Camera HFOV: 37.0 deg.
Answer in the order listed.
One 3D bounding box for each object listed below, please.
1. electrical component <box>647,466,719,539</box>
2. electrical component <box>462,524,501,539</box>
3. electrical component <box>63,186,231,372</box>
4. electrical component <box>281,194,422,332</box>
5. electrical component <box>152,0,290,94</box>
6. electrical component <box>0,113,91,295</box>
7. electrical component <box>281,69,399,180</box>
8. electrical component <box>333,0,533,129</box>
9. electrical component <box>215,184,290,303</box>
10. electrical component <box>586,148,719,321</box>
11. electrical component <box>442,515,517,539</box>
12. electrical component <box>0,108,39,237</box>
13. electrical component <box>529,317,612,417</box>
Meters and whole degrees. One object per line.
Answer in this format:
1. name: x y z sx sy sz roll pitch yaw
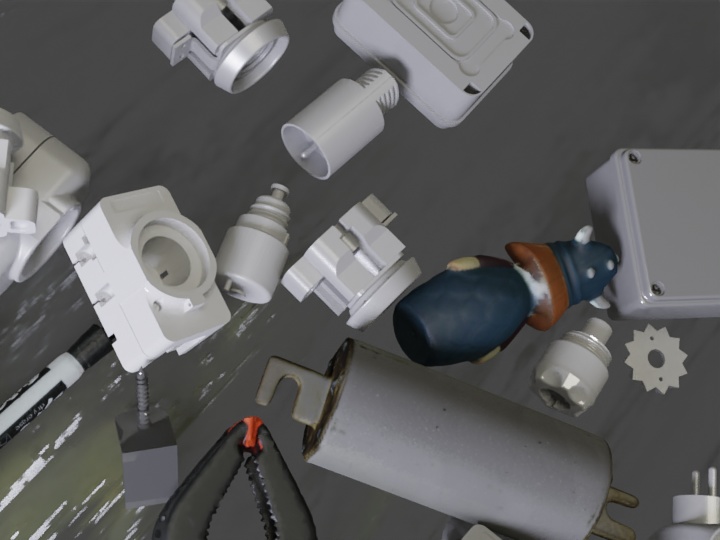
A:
1. electrical component: 0.210 0.161 0.657 0.043 0.077 0.079 11 71 -12
2. electrical component: 0.046 0.232 0.556 0.105 0.060 0.186 36 51 19
3. electrical component: -0.120 0.003 0.613 0.050 0.056 0.089 -20 79 -47
4. electrical component: 0.000 0.000 0.657 0.057 0.058 0.078 45 67 4
5. electrical component: -0.082 -0.149 0.678 0.078 0.058 0.057 -41 85 -23
6. electrical component: -0.200 -0.033 0.611 0.059 0.053 0.095 37 68 -3
7. electrical component: -0.007 -0.099 0.692 0.043 0.043 0.081 47 68 1
8. electrical component: 0.047 -0.160 0.718 0.113 0.057 0.078 42 67 -1
9. electrical component: -0.062 -0.016 0.653 0.040 0.040 0.078 23 69 -8
10. electrical component: 0.219 -0.024 0.727 0.109 0.056 0.108 -1 74 -16
11. electrical component: 0.074 0.192 0.700 0.079 0.077 0.043 -9 104 -21
12. electrical component: -0.205 -0.052 0.554 0.078 0.058 0.057 5 75 -15
13. electrical component: 0.139 0.059 0.686 0.043 0.043 0.062 38 66 -2
